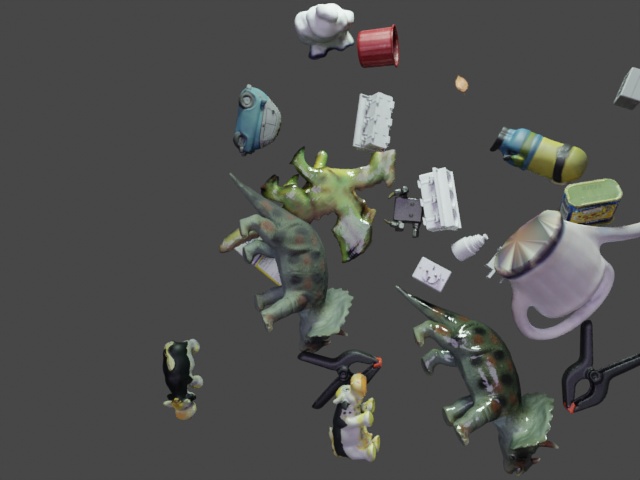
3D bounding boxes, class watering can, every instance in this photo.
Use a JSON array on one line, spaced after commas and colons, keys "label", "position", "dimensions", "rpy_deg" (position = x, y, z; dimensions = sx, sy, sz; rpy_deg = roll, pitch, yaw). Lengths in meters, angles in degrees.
[{"label": "watering can", "position": [0.473, 0.028, 0.960], "dimensions": [0.222, 0.105, 0.347], "rpy_deg": [40, 93, -16]}]

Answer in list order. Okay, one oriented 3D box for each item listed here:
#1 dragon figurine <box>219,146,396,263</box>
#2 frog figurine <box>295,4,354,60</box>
[{"label": "dragon figurine", "position": [0.003, -0.055, 1.099], "dimensions": [0.244, 0.121, 0.411], "rpy_deg": [42, 86, 11]}, {"label": "frog figurine", "position": [0.007, -0.497, 1.170], "dimensions": [0.137, 0.158, 0.124], "rpy_deg": [5, 79, 14]}]
